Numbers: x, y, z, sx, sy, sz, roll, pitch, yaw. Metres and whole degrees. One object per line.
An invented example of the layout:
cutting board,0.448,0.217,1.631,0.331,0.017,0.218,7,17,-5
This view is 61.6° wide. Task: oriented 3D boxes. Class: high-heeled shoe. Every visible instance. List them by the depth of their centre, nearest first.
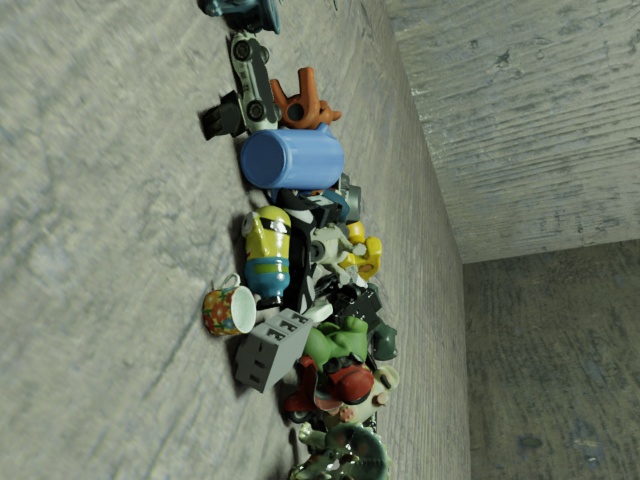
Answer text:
high-heeled shoe,-0.061,0.033,1.020,0.145,0.086,0.248,-61,142,-38

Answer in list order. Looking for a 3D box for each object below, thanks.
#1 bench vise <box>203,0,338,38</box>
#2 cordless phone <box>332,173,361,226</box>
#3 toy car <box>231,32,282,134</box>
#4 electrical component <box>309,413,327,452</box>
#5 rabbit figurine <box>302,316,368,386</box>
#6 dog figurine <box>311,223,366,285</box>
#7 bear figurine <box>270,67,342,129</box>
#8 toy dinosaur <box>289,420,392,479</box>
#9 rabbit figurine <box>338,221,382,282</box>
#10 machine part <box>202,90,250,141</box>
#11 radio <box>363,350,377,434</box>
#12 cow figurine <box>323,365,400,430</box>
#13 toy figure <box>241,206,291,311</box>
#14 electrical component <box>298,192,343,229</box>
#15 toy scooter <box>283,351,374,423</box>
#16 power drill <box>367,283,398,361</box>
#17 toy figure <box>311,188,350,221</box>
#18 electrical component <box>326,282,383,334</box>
bench vise,-0.090,-0.459,0.986,0.223,0.241,0.129,62,19,-75
cordless phone,0.020,-0.121,1.332,0.184,0.089,0.146,39,45,-43
toy car,-0.126,-0.303,1.049,0.073,0.056,0.201,-21,99,-62
electrical component,-0.005,0.398,1.079,0.063,0.021,0.093,-61,137,-58
rabbit figurine,0.005,0.232,1.105,0.170,0.121,0.159,20,68,-46
dog figurine,-0.003,0.000,1.209,0.172,0.121,0.191,33,10,-26
bear figurine,-0.029,-0.305,1.209,0.196,0.120,0.131,-40,115,-68
toy dinosaur,0.066,0.451,0.983,0.404,0.192,0.131,59,45,-38
rabbit figurine,0.100,0.013,1.408,0.162,0.122,0.173,51,16,-55
machine part,-0.162,-0.215,0.942,0.139,0.039,0.084,-58,142,-62
radio,0.083,0.371,1.244,0.131,0.073,0.230,57,31,-44
cow figurine,0.090,0.331,1.116,0.085,0.195,0.127,50,-27,14
toy figure,-0.090,0.030,0.941,0.089,0.082,0.180,1,74,-38
electrical component,-0.013,-0.058,1.080,0.119,0.075,0.047,-24,138,-58
toy scooter,0.015,0.255,0.988,0.075,0.184,0.135,-136,-146,-57
power drill,0.143,0.248,1.464,0.207,0.086,0.232,51,32,-38
toy figure,0.001,-0.103,1.246,0.154,0.058,0.064,38,56,-22
electrical component,0.083,0.170,1.266,0.134,0.058,0.114,-38,127,-18
